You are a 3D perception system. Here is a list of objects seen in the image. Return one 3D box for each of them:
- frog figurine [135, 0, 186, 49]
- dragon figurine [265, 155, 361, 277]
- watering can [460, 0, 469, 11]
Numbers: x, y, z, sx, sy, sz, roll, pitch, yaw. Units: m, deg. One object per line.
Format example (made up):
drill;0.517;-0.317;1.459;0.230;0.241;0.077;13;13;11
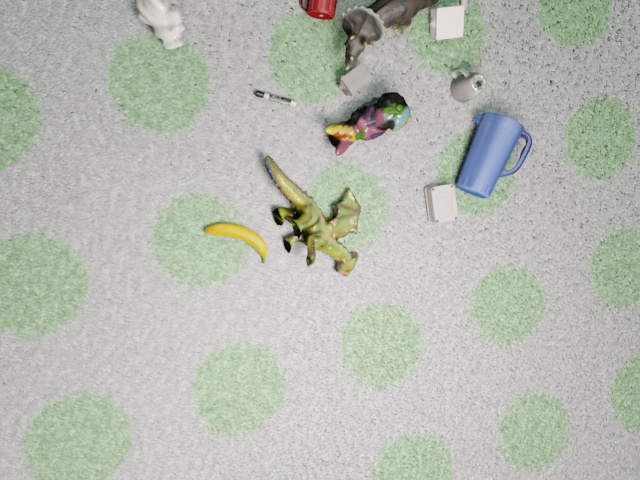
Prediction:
frog figurine;-0.417;-0.584;1.345;0.137;0.124;0.158;9;103;20
dragon figurine;0.005;-0.075;1.485;0.245;0.122;0.407;-21;100;-28
watering can;0.455;-0.884;1.525;0.226;0.105;0.341;-30;117;-16
